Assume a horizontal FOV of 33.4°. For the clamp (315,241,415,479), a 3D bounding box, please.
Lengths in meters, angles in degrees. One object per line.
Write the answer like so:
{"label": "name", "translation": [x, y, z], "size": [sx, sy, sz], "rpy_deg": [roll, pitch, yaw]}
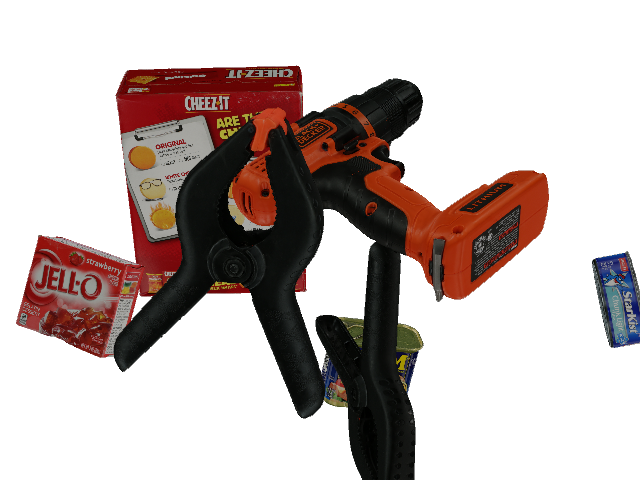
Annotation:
{"label": "clamp", "translation": [0.045, 0.114, 0.857], "size": [0.036, 0.210, 0.165], "rpy_deg": [-1, -33, -19]}

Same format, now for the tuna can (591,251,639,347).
{"label": "tuna can", "translation": [0.275, 0.055, 0.984], "size": [0.034, 0.086, 0.086], "rpy_deg": [-11, -2, 12]}

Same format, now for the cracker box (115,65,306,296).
{"label": "cracker box", "translation": [-0.096, -0.053, 1.002], "size": [0.164, 0.214, 0.072], "rpy_deg": [-2, 31, -1]}

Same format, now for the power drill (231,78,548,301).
{"label": "power drill", "translation": [0.060, -0.043, 0.742], "size": [0.188, 0.057, 0.184], "rpy_deg": [26, 49, 36]}

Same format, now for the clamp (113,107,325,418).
{"label": "clamp", "translation": [-0.053, 0.013, 0.575], "size": [0.120, 0.171, 0.039], "rpy_deg": [4, 17, 1]}

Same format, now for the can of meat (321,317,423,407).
{"label": "can of meat", "translation": [0.053, 0.138, 1.176], "size": [0.102, 0.084, 0.057], "rpy_deg": [7, 23, -11]}

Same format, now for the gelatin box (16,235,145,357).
{"label": "gelatin box", "translation": [-0.185, 0.042, 0.817], "size": [0.089, 0.073, 0.030], "rpy_deg": [17, 4, 25]}
